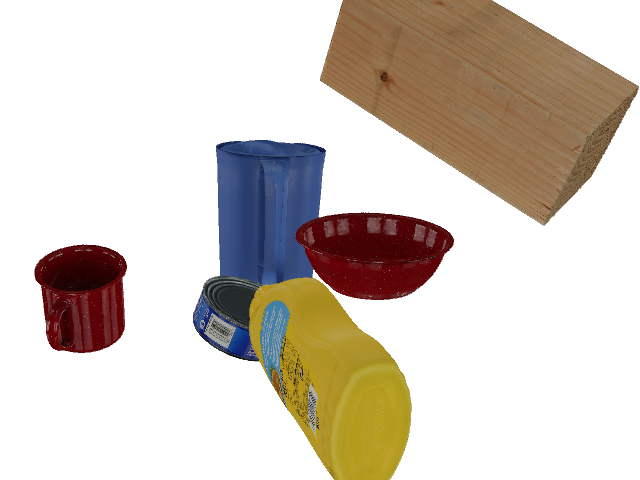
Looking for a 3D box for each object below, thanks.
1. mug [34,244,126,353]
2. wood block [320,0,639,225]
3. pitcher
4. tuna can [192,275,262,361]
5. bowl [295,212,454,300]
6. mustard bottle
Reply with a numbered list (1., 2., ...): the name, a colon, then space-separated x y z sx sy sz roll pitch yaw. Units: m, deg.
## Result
1. mug: -0.249 0.069 1.099 0.093 0.081 0.117 9 32 10
2. wood block: 0.114 -0.116 0.793 0.206 0.091 0.090 35 46 17
3. pitcher: -0.064 0.001 1.305 0.145 0.243 0.148 12 16 37
4. tuna can: -0.066 0.067 0.923 0.086 0.034 0.086 20 22 -9
5. bowl: 0.055 0.020 1.092 0.162 0.055 0.162 1 18 -1
6. mustard bottle: -0.005 0.080 0.736 0.058 0.096 0.192 -11 28 -21
